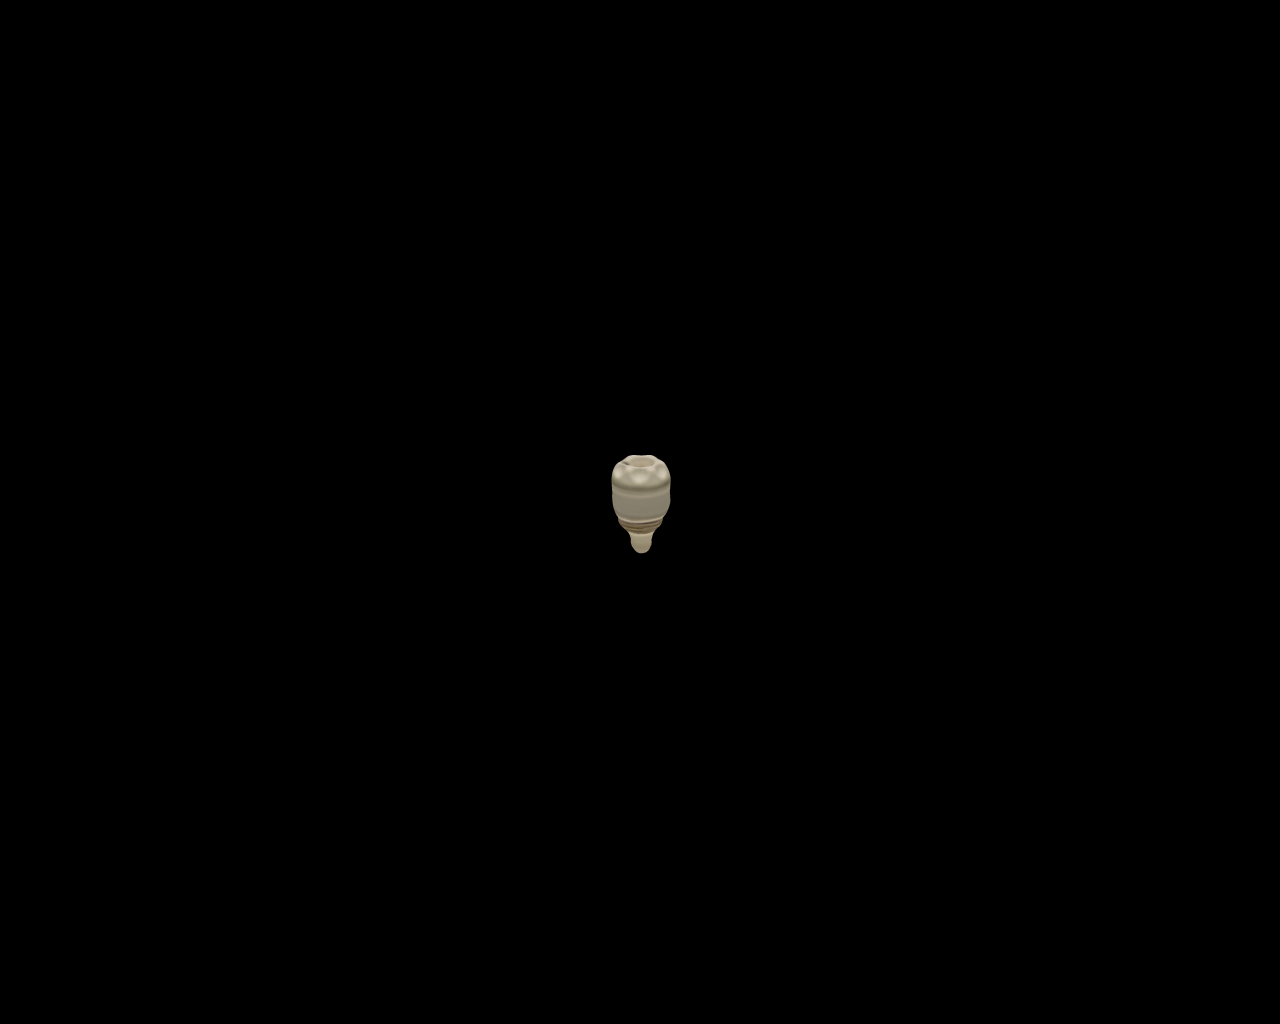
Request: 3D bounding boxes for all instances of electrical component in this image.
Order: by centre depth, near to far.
[{"bbox_3d":[0.001,-0.003,0.650,0.035,0.061,0.035,0,24,0],"label":"electrical component"}]
